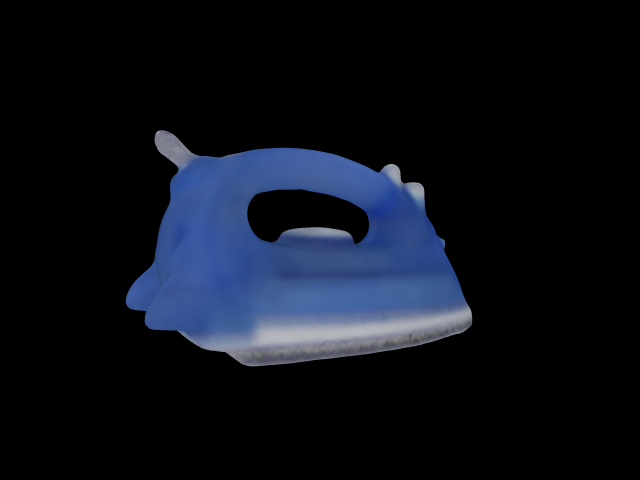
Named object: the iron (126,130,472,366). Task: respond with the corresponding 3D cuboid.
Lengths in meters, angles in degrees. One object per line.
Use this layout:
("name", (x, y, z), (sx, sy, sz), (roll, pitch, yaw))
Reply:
("iron", (0.004, 0.001, 0.400), (0.259, 0.141, 0.118), (-2, 4, -27))
